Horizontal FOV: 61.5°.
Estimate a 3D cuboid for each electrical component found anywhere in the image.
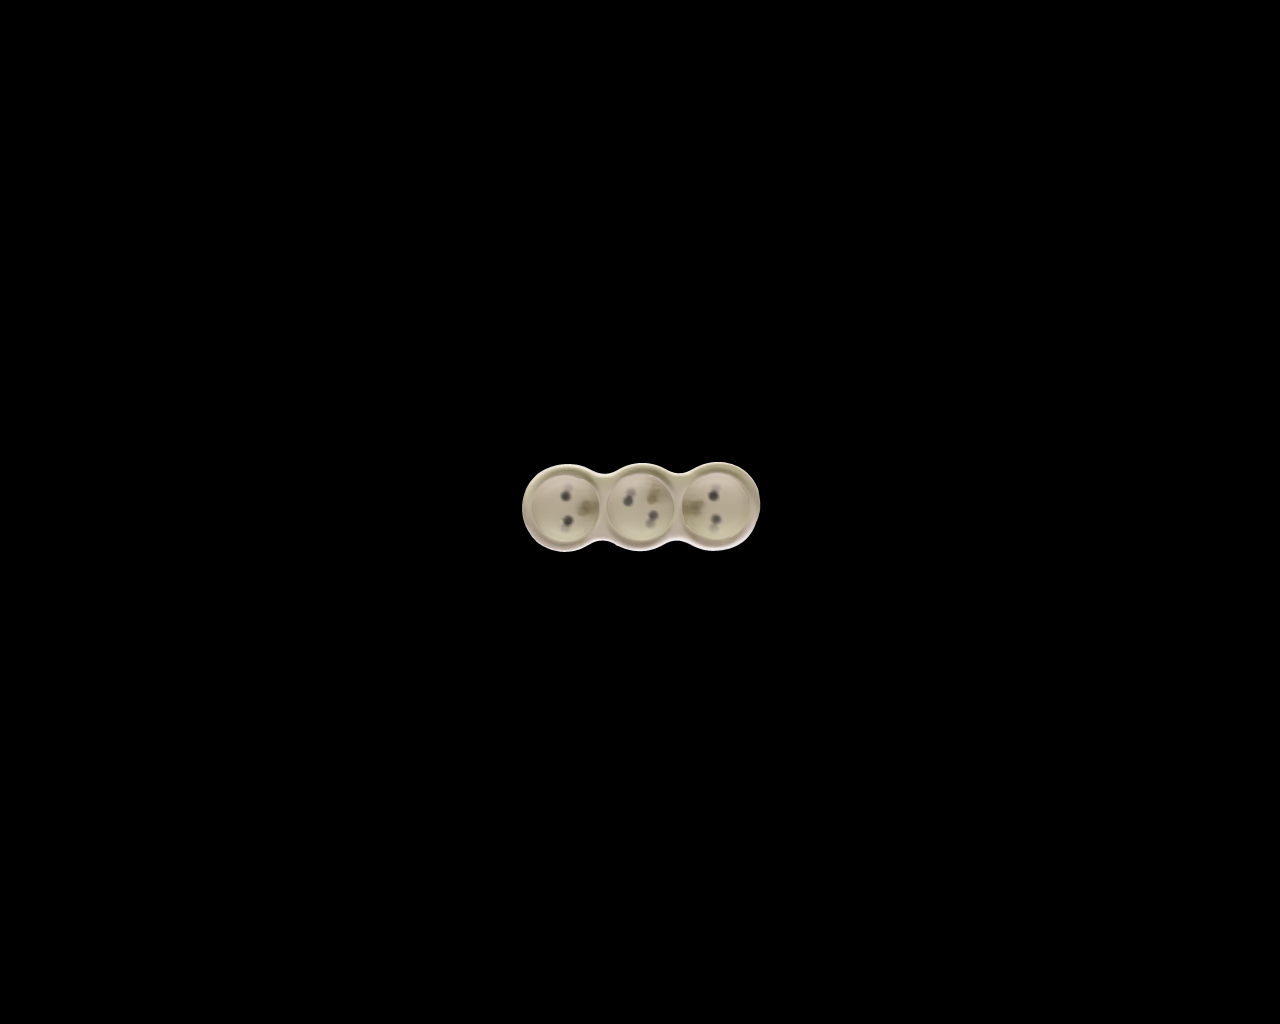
[{"bbox_3d":[0.001,-0.003,0.650,0.138,0.052,0.074,0,0,0],"label":"electrical component"}]
